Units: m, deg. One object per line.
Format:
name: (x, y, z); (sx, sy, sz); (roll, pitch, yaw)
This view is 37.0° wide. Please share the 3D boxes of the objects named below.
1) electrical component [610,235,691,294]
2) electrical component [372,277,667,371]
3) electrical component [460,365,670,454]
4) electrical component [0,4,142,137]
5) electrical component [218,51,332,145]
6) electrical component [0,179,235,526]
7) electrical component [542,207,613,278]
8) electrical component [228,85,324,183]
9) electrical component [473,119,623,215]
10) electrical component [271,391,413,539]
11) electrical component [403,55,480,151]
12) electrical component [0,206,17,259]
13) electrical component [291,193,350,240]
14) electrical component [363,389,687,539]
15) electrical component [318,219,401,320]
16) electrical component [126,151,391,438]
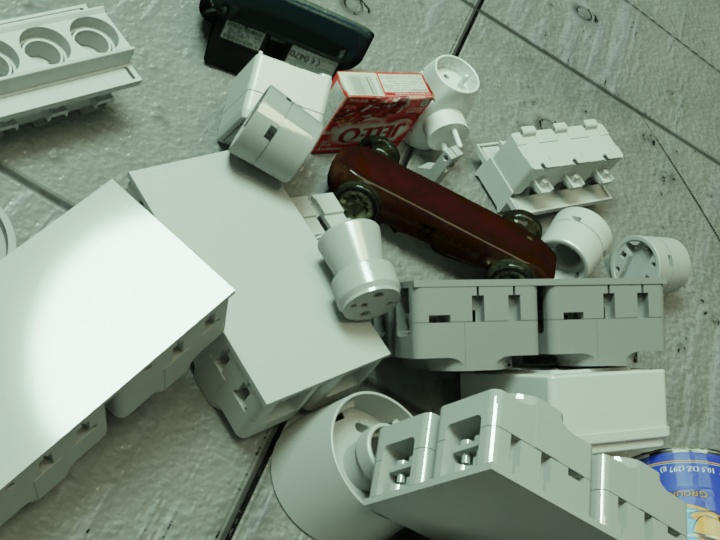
electrical component: (0.260, -0.004, 0.957); (0.047, 0.055, 0.055); (-3, 58, -36)
electrical component: (0.111, 0.039, 0.774); (0.186, 0.105, 0.060); (-1, 87, -16)
electrical component: (0.144, 0.098, 0.768); (0.109, 0.109, 0.056); (0, 87, -30)
electrical component: (-0.231, -0.140, 0.769); (0.121, 0.063, 0.078); (-26, 72, -41)
electrical component: (-0.070, -0.119, 0.835); (0.062, 0.096, 0.061); (17, 78, -19)
electrical component: (-0.178, 0.048, 0.625); (0.105, 0.060, 0.186); (41, 61, 13)
electrical component: (0.182, -0.019, 0.923); (0.055, 0.055, 0.047); (40, 50, 3)
electrical component: (-0.058, -0.094, 0.755); (0.047, 0.055, 0.055); (33, 46, -12)
electrical component: (0.173, -0.095, 0.969); (0.121, 0.063, 0.078); (-11, 62, -36)
electrical component: (0.000, 0.131, 0.712); (0.099, 0.064, 0.099); (26, 45, -30)
electrical component: (0.071, -0.130, 0.927); (0.043, 0.077, 0.079); (2, 56, -29)
electrical component: (-0.262, -0.010, 0.652); (0.108, 0.060, 0.108); (16, 50, -20)
electrical component: (-0.032, -0.024, 0.809); (0.066, 0.048, 0.055); (-10, 55, -35)
electrical component: (0.110, 0.145, 0.681); (0.186, 0.105, 0.060); (33, 50, -29)
electrical component: (0.000, 0.000, 0.723); (0.045, 0.045, 0.055); (-1, 57, -31)
electrical component: (-0.079, 0.012, 0.742); (0.105, 0.060, 0.186); (-18, 67, -39)
